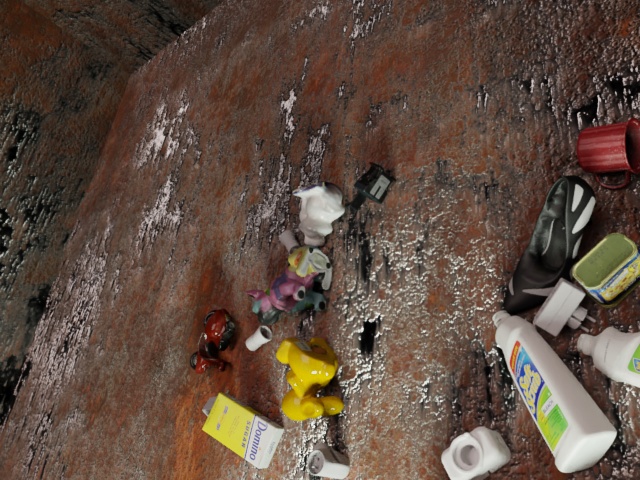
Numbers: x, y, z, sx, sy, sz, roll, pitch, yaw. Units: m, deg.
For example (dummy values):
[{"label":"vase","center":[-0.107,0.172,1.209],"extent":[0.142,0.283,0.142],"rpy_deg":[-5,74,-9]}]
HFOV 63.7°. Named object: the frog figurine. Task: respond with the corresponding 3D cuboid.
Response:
[{"label":"frog figurine","center":[0.004,-0.067,1.333],"extent":[0.136,0.159,0.123],"rpy_deg":[-12,3,31]}]
